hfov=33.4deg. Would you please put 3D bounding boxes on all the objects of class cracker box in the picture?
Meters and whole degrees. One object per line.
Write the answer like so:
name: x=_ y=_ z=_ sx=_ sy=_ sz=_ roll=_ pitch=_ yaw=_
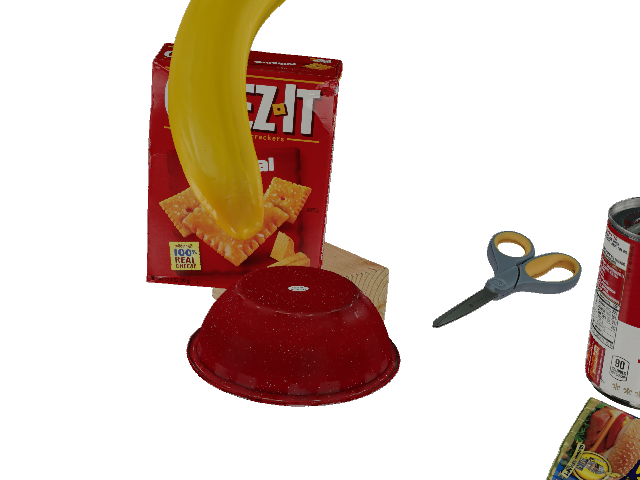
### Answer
cracker box: x=-0.072 y=-0.061 z=0.971 sx=0.164 sy=0.214 sz=0.072 roll=6 pitch=23 yaw=0

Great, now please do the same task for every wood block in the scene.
wood block: x=-0.027 y=0.050 z=1.202 sx=0.090 sy=0.090 sz=0.206 roll=-9 pitch=21 yaw=-38

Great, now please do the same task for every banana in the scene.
banana: x=-0.039 y=-0.089 z=0.522 sx=0.069 sy=0.197 sz=0.037 roll=11 pitch=-34 yaw=6

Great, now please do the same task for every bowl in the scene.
bowl: x=-0.018 y=0.061 z=0.796 sx=0.162 sy=0.055 sz=0.162 roll=3 pitch=21 yaw=-1

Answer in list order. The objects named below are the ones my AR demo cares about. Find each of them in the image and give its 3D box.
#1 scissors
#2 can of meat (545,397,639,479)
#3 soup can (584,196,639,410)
scissors: x=0.149 y=0.030 z=0.950 sx=0.201 sy=0.016 sz=0.096 roll=-10 pitch=39 yaw=-34
can of meat: x=0.219 y=0.171 z=0.786 sx=0.084 sy=0.057 sz=0.101 roll=23 pitch=40 yaw=23
soup can: x=0.186 y=0.035 z=0.591 sx=0.068 sy=0.102 sz=0.068 roll=2 pitch=24 yaw=-1
